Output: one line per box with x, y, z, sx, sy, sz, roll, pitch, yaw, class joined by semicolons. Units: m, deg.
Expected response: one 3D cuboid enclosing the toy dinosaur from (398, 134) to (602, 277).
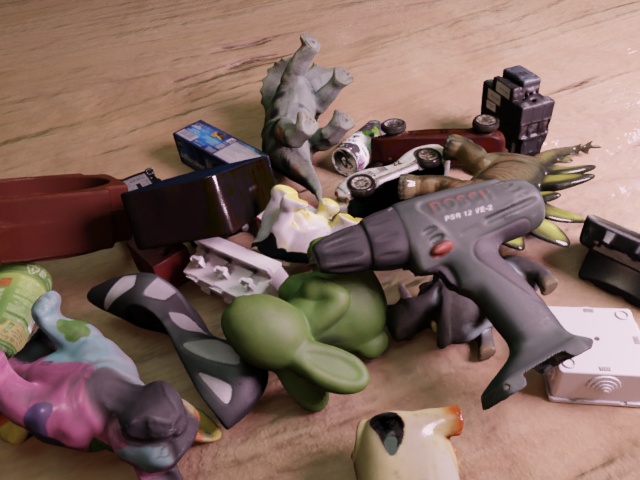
0.246;-0.066;0.705;0.199;0.104;0.471;18;37;32;toy dinosaur

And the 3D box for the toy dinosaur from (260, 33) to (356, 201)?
-0.040;-0.190;0.892;0.131;0.192;0.405;26;51;-20;toy dinosaur

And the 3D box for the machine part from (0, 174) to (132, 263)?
-0.370;-0.034;0.726;0.201;0.087;0.201;-11;18;-31;machine part

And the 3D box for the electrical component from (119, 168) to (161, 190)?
-0.270;-0.059;0.828;0.075;0.047;0.119;-23;40;-18;electrical component

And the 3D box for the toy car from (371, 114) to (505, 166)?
0.181;-0.146;0.834;0.202;0.089;0.053;0;40;11;toy car

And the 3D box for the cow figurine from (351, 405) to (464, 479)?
0.059;0.223;0.409;0.127;0.085;0.195;1;42;0;cow figurine

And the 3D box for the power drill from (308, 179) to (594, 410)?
0.130;0.048;0.503;0.232;0.085;0.207;-23;61;-11;power drill

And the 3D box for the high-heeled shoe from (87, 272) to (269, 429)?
-0.168;0.118;0.580;0.249;0.086;0.145;3;49;16;high-heeled shoe

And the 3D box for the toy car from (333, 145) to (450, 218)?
0.103;-0.078;0.773;0.202;0.073;0.056;-24;46;-20;toy car

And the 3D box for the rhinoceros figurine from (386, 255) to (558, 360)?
0.165;0.066;0.591;0.190;0.073;0.112;-19;42;-14;rhinoceros figurine

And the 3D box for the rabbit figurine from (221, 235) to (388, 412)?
-0.019;0.092;0.546;0.170;0.121;0.159;-11;68;-43;rabbit figurine

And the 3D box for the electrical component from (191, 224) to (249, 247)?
-0.145;-0.010;0.750;0.063;0.021;0.094;-25;13;-41;electrical component

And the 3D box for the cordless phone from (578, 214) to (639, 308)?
0.364;-0.018;0.576;0.089;0.184;0.147;-35;47;-23;cordless phone

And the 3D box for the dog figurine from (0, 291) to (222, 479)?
-0.209;0.166;0.514;0.219;0.191;0.108;36;44;-3;dog figurine

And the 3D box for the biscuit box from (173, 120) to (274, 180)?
-0.163;-0.135;0.892;0.059;0.062;0.203;-34;46;-28;biscuit box

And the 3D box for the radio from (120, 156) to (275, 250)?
-0.146;-0.054;0.699;0.131;0.073;0.229;-11;11;12;radio

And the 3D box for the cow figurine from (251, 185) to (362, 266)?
0.000;-0.001;0.678;0.167;0.098;0.068;18;16;-32;cow figurine

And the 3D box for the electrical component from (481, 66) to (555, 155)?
0.305;-0.198;0.841;0.058;0.134;0.115;-17;42;-11;electrical component
